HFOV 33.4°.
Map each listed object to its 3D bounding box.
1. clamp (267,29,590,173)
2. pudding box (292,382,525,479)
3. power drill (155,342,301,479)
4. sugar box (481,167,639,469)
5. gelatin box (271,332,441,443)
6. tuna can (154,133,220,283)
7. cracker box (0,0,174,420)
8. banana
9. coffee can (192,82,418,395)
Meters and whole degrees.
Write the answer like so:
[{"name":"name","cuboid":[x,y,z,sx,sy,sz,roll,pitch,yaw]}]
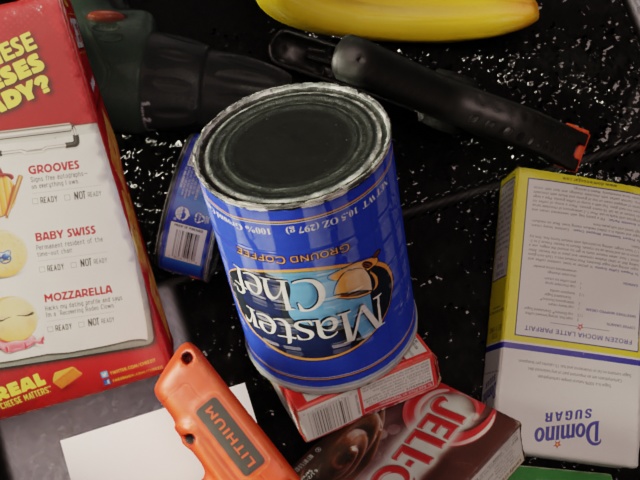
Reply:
[{"name":"clamp","cuboid":[0.071,-0.089,0.665,0.209,0.165,0.036,16,98,-25]},{"name":"pudding box","cuboid":[0.048,0.130,0.605,0.090,0.039,0.113,22,53,41]},{"name":"power drill","cuboid":[-0.116,0.139,0.548,0.187,0.057,0.184,-40,87,-8]},{"name":"sugar box","cuboid":[0.154,0.049,0.669,0.093,0.048,0.176,9,80,-5]},{"name":"gelatin box","cuboid":[0.016,0.073,0.634,0.089,0.073,0.030,-22,126,-12]},{"name":"tuna can","cuboid":[-0.071,-0.020,0.637,0.033,0.086,0.086,15,76,-1]},{"name":"cracker box","cuboid":[-0.187,-0.011,0.589,0.164,0.072,0.214,-16,102,-5]},{"name":"banana","cuboid":[0.040,-0.149,0.687,0.197,0.070,0.037,4,89,-17]},{"name":"coffee can","cuboid":[-0.004,0.001,0.582,0.103,0.140,0.103,-7,42,6]}]
